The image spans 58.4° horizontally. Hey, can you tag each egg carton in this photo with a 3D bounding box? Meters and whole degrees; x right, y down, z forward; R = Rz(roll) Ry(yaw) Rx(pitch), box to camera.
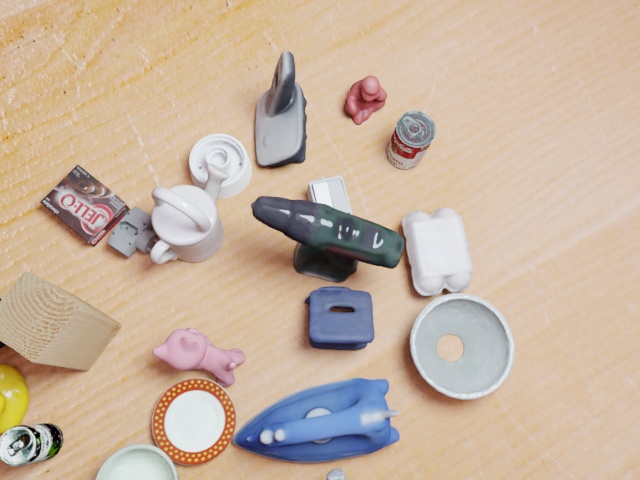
[{"bbox_3d":[0.199,0.019,0.972,0.107,0.069,0.150,-8,75,-6],"label":"egg carton"}]

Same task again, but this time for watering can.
[{"bbox_3d":[-0.207,-0.042,0.895,0.101,0.194,0.173,12,74,0],"label":"watering can"}]

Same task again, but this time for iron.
[{"bbox_3d":[-0.007,0.278,0.850,0.258,0.141,0.118,-10,76,-7],"label":"iron"}]

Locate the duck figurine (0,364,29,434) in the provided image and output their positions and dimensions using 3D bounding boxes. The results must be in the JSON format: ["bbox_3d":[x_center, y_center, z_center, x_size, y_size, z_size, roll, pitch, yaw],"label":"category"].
[{"bbox_3d":[-0.488,0.237,0.855,0.077,0.086,0.104,-7,75,-6],"label":"duck figurine"}]

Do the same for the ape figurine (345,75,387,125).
[{"bbox_3d":[0.084,-0.262,1.029,0.078,0.092,0.076,-3,75,-4],"label":"ape figurine"}]

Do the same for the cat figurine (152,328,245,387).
[{"bbox_3d":[-0.184,0.176,0.877,0.127,0.118,0.067,20,74,2],"label":"cat figurine"}]

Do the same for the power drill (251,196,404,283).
[{"bbox_3d":[0.008,0.003,0.891,0.229,0.208,0.076,13,74,0],"label":"power drill"}]

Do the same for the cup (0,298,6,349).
[{"bbox_3d":[-0.494,0.125,0.881,0.118,0.095,0.091,-34,79,-12],"label":"cup"}]

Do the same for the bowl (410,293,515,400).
[{"bbox_3d":[0.223,0.174,0.929,0.167,0.075,0.167,1,75,-4],"label":"bowl"}]

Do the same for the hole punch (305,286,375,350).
[{"bbox_3d":[0.031,0.123,0.921,0.108,0.091,0.101,1,75,-4],"label":"hole punch"}]

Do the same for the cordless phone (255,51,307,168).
[{"bbox_3d":[-0.065,-0.214,0.957,0.094,0.185,0.147,-3,75,-5],"label":"cordless phone"}]

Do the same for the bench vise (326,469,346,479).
[{"bbox_3d":[0.045,0.430,0.771,0.121,0.219,0.207,-35,80,-12],"label":"bench vise"}]
